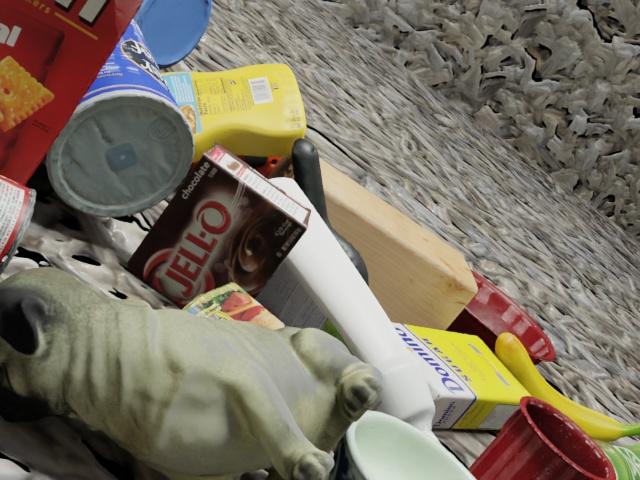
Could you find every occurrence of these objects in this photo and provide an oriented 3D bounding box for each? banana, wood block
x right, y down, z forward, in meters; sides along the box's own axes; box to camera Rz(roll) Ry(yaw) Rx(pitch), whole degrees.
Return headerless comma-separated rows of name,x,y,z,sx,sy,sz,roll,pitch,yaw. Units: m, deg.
banana,0.231,0.155,1.058,0.197,0.070,0.037,32,29,-21
wood block,0.035,0.009,1.007,0.206,0.091,0.090,33,17,-15

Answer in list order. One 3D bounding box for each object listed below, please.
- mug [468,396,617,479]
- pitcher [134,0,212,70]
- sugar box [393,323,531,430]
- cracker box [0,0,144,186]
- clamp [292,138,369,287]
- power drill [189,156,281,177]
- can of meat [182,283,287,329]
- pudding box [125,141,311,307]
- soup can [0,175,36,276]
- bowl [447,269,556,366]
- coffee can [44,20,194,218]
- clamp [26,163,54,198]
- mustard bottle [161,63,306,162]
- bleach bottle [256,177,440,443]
mug,0.166,0.177,0.840,0.093,0.082,0.117,31,18,-21
pitcher,-0.232,-0.267,1.064,0.243,0.149,0.145,35,-21,28
sugar box,0.112,0.121,0.943,0.175,0.048,0.093,17,26,-53
cracker box,-0.215,-0.126,0.631,0.164,0.214,0.072,30,17,-24
clamp,-0.006,0.001,0.900,0.171,0.120,0.039,49,42,5
power drill,-0.121,-0.116,1.085,0.184,0.057,0.187,41,19,16
can of meat,-0.053,0.078,0.702,0.084,0.057,0.102,38,17,10
pudding box,-0.073,0.000,0.769,0.090,0.114,0.039,35,21,-6
soup can,-0.221,-0.021,0.597,0.102,0.068,0.068,29,19,-26
bowl,0.168,0.090,1.123,0.162,0.055,0.162,34,17,-12
coffee can,-0.160,-0.098,0.779,0.102,0.103,0.140,23,25,-39
clamp,-0.292,-0.113,0.748,0.209,0.036,0.165,25,21,-45
mustard bottle,-0.114,-0.111,0.955,0.191,0.058,0.096,-6,52,-12
bleach bottle,0.008,0.072,0.802,0.067,0.103,0.251,-14,55,-35
